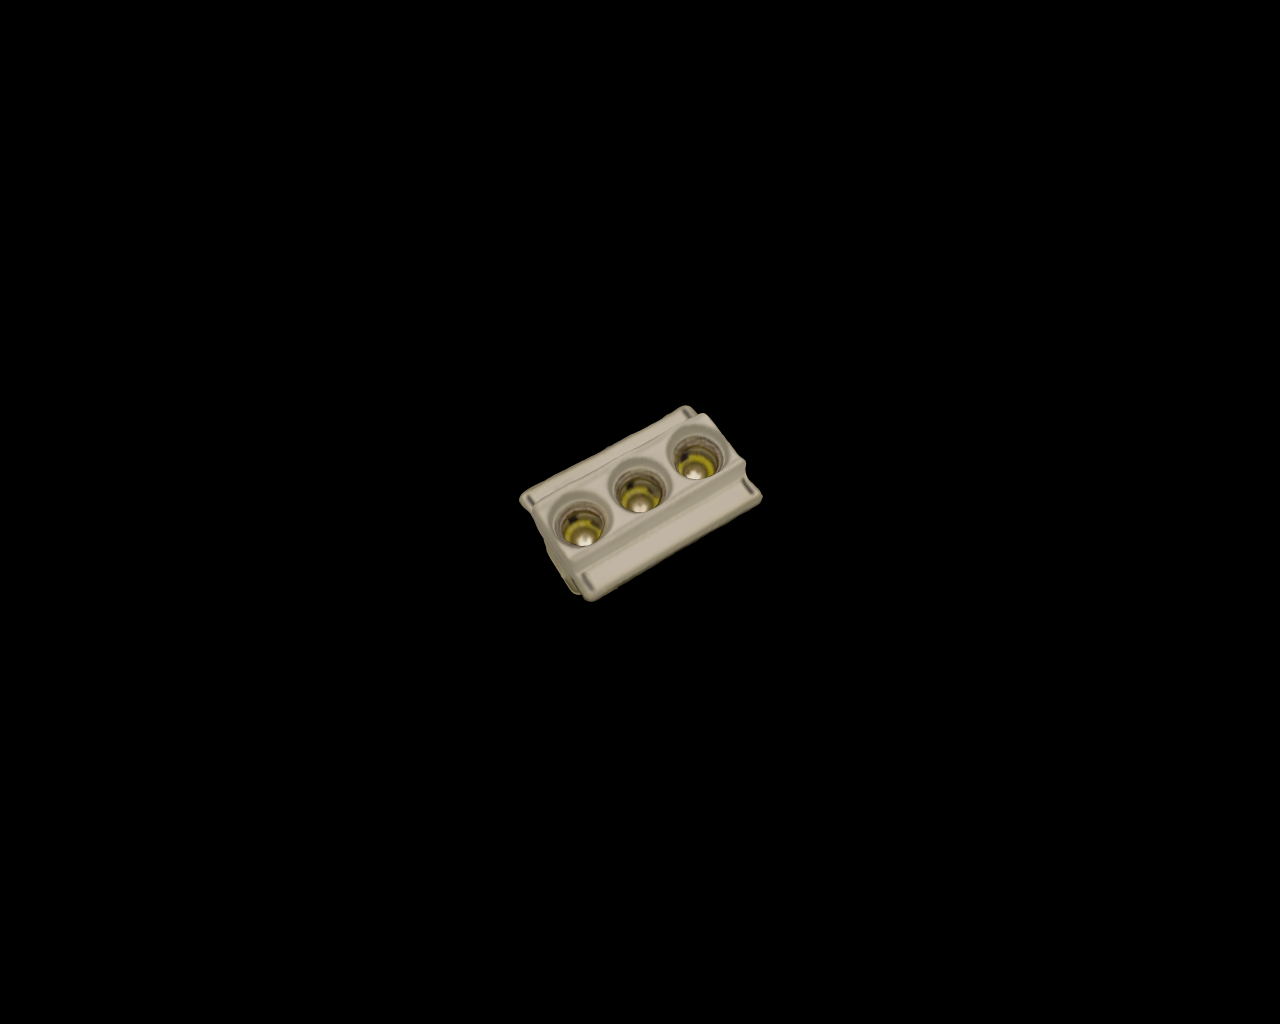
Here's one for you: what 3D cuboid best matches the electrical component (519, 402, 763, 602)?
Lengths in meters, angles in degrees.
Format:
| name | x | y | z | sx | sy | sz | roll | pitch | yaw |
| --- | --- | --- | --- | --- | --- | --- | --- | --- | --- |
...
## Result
| name | x | y | z | sx | sy | sz | roll | pitch | yaw |
| --- | --- | --- | --- | --- | --- | --- | --- | --- | --- |
| electrical component | 0.001 | -0.003 | 0.650 | 0.121 | 0.079 | 0.063 | -30 | -23 | -14 |
